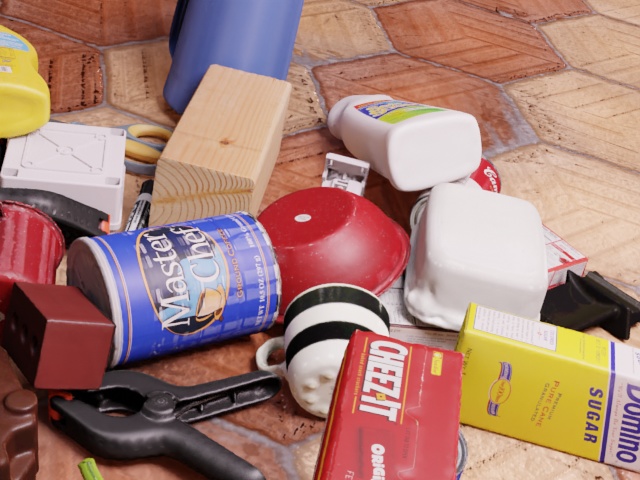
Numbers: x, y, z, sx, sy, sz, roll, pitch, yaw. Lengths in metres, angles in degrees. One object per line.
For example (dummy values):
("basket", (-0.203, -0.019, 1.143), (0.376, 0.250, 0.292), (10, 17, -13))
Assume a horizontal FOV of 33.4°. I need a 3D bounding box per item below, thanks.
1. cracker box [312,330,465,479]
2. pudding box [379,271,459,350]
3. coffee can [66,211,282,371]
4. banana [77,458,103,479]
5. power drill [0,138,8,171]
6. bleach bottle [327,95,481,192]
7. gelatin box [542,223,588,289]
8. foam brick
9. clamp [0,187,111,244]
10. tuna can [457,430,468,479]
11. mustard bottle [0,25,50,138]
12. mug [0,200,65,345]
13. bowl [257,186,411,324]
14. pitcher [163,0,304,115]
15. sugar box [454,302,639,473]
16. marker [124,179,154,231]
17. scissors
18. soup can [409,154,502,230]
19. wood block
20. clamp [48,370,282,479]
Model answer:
("cracker box", (0.016, 0.182, 0.570), (0.072, 0.214, 0.164), (13, 34, 1))
("pudding box", (0.063, 0.061, 0.920), (0.113, 0.039, 0.090), (5, 33, -7))
("coffee can", (-0.116, 0.038, 0.842), (0.140, 0.103, 0.103), (-11, 40, -30))
("banana", (-0.058, 0.181, 0.690), (0.197, 0.069, 0.037), (6, -5, -18))
("power drill", (-0.388, -0.093, 0.996), (0.187, 0.057, 0.184), (6, 30, -14))
("bleach bottle", (0.065, -0.112, 1.107), (0.102, 0.068, 0.251), (-14, 19, -18))
("gelatin box", (0.203, 0.019, 1.032), (0.089, 0.030, 0.073), (-15, 41, -34))
("foam brick", (-0.188, 0.069, 0.764), (0.051, 0.053, 0.078), (7, 14, -36))
("clamp", (-0.283, -0.022, 0.897), (0.209, 0.165, 0.036), (12, 71, -33))
("tuna can", (0.063, 0.158, 0.782), (0.086, 0.034, 0.086), (8, 34, -6))
("mustard bottle", (-0.319, -0.164, 1.027), (0.096, 0.058, 0.192), (-5, 34, -19))
("mug", (-0.246, 0.021, 0.821), (0.093, 0.117, 0.081), (-2, 41, -9))
("bowl", (-0.006, 0.001, 0.920), (0.162, 0.055, 0.162), (-13, 33, 8))
("pitcher", (-0.088, -0.252, 1.149), (0.149, 0.243, 0.145), (17, 30, -3))
("sugar box", (0.188, 0.117, 0.827), (0.176, 0.093, 0.048), (16, 35, 7))
("marker", (-0.167, -0.020, 0.987), (0.020, 0.020, 0.121), (10, 34, -2))
("scissors", (-0.233, -0.117, 1.112), (0.202, 0.016, 0.096), (26, 35, 21))
("soup can", (0.135, -0.037, 1.060), (0.068, 0.068, 0.102), (21, 35, 13))
("wood block", (-0.093, -0.082, 1.038), (0.091, 0.090, 0.206), (14, 33, 1))
("clamp", (-0.109, 0.135, 0.760), (0.171, 0.039, 0.120), (1, 28, -7))
